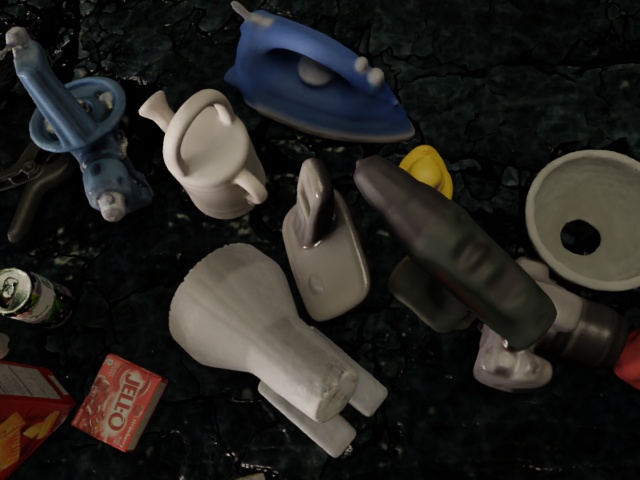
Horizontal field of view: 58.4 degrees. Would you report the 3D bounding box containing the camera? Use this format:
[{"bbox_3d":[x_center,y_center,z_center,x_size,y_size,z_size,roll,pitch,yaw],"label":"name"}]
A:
[{"bbox_3d":[0.252,0.102,0.618,0.136,0.101,0.143,19,75,10],"label":"camera"}]

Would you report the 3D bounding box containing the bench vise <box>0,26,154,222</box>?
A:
[{"bbox_3d":[-0.267,-0.133,0.663,0.121,0.220,0.207,-41,74,-9],"label":"bench vise"}]

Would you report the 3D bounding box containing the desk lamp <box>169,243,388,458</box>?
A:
[{"bbox_3d":[-0.031,0.115,0.573,0.203,0.213,0.118,37,79,14],"label":"desk lamp"}]

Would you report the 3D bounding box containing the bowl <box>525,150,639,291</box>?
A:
[{"bbox_3d":[0.314,-0.015,0.664,0.167,0.075,0.167,-1,73,4],"label":"bowl"}]

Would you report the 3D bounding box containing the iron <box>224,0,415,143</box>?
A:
[{"bbox_3d":[0.004,-0.210,0.710,0.258,0.141,0.119,24,76,11],"label":"iron"}]

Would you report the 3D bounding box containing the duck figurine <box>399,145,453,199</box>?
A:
[{"bbox_3d":[0.125,-0.073,0.689,0.077,0.086,0.104,6,73,6],"label":"duck figurine"}]

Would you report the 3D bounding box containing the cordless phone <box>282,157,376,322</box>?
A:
[{"bbox_3d":[0.006,0.002,0.621,0.094,0.185,0.147,-21,72,-3],"label":"cordless phone"}]

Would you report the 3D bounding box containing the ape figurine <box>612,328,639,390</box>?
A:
[{"bbox_3d":[0.360,0.124,0.608,0.076,0.092,0.078,6,73,6],"label":"ape figurine"}]

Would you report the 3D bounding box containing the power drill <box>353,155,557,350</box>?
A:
[{"bbox_3d":[0.124,0.026,0.593,0.229,0.208,0.076,40,79,14],"label":"power drill"}]

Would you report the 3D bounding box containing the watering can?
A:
[{"bbox_3d":[-0.134,-0.104,0.659,0.172,0.194,0.101,16,74,9],"label":"watering can"}]

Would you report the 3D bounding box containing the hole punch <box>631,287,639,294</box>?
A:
[{"bbox_3d":[0.419,0.058,0.626,0.108,0.091,0.101,-16,72,-1],"label":"hole punch"}]
